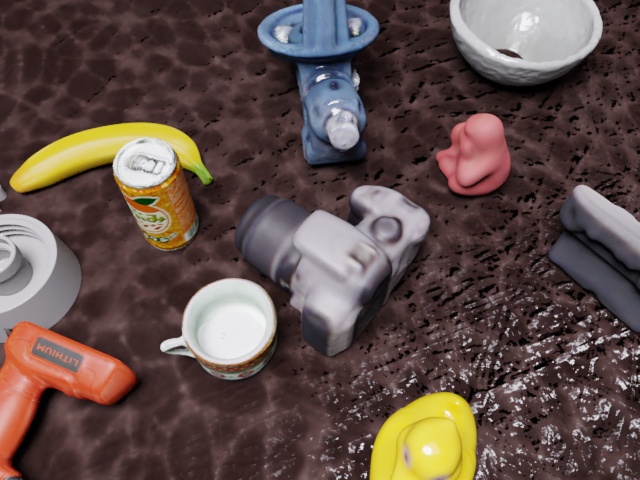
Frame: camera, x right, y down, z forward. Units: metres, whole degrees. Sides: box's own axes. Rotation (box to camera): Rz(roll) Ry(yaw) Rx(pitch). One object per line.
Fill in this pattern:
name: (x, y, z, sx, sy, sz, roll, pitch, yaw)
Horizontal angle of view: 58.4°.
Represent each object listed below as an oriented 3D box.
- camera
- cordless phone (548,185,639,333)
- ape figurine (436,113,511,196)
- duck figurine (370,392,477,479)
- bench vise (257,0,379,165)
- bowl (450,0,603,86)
camera: (0.005, 0.002, 0.497, 0.136, 0.101, 0.143, 33, 64, 17)
cordless phone: (0.283, -0.018, 0.466, 0.147, 0.185, 0.094, 41, 67, 21)
ape figurine: (0.153, -0.088, 0.559, 0.076, 0.092, 0.078, 23, 62, 12)
duck figurine: (0.081, 0.153, 0.418, 0.077, 0.086, 0.105, 32, 64, 17)
bench vise: (0.016, -0.193, 0.543, 0.122, 0.220, 0.207, -24, 63, -15)
bowl: (0.225, -0.232, 0.656, 0.167, 0.075, 0.167, 1, 59, -1)
